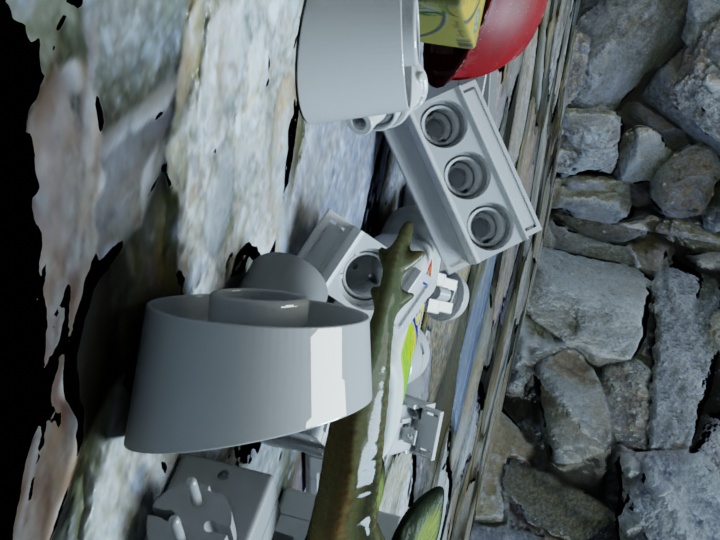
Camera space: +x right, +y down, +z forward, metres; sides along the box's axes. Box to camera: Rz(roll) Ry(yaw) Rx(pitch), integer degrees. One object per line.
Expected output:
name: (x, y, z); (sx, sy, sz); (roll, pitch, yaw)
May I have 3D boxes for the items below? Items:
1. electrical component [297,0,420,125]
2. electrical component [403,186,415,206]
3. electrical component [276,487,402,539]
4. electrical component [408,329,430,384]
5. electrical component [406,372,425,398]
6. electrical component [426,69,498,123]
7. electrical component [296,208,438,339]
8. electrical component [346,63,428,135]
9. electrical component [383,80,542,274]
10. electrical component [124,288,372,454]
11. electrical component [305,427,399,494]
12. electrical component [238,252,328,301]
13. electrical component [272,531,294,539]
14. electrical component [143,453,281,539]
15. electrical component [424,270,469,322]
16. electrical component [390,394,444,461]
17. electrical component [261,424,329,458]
electrical component: (0.001, -0.132, 0.604); (0.099, 0.064, 0.099); (-1, 90, -84)
electrical component: (0.062, -0.045, 0.934); (0.055, 0.055, 0.047); (-50, 153, -66)
electrical component: (-0.020, 0.196, 0.712); (0.047, 0.083, 0.075); (81, 23, -59)
electrical component: (0.024, 0.070, 0.867); (0.047, 0.055, 0.055); (-28, 128, -70)
electrical component: (0.033, 0.083, 0.954); (0.065, 0.044, 0.044); (79, 25, -50)
electrical component: (0.091, -0.167, 0.932); (0.062, 0.061, 0.096); (-23, 123, -75)
electrical component: (0.000, 0.000, 0.646); (0.042, 0.081, 0.064); (-55, -163, 3)
electrical component: (0.012, -0.107, 0.670); (0.062, 0.048, 0.048); (-56, 156, -45)
electrical component: (0.072, -0.068, 0.803); (0.121, 0.079, 0.063); (65, -10, -4)
electrical component: (-0.044, 0.041, 0.436); (0.099, 0.099, 0.064); (-20, 114, -76)
electrical component: (-0.004, 0.121, 0.792); (0.089, 0.050, 0.055); (-65, 162, -48)
electrical component: (-0.049, 0.033, 0.523); (0.081, 0.043, 0.043); (-66, 163, -45)
electrical component: (-0.064, 0.177, 0.593); (0.081, 0.042, 0.063); (82, 25, -56)
electrical component: (-0.074, 0.120, 0.480); (0.075, 0.047, 0.083); (87, 19, -49)
electrical component: (0.066, 0.021, 0.981); (0.055, 0.066, 0.048); (14, 87, -45)
electrical component: (0.023, 0.126, 0.883); (0.064, 0.081, 0.042); (0, 102, -55)
electrical component: (-0.034, 0.069, 0.608); (0.089, 0.050, 0.055); (68, 36, -69)
